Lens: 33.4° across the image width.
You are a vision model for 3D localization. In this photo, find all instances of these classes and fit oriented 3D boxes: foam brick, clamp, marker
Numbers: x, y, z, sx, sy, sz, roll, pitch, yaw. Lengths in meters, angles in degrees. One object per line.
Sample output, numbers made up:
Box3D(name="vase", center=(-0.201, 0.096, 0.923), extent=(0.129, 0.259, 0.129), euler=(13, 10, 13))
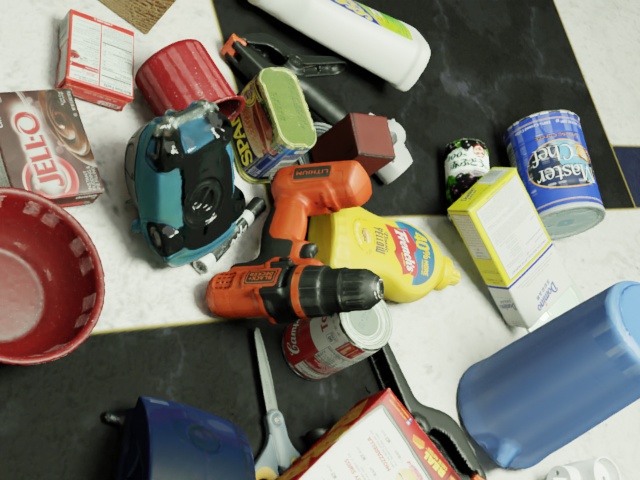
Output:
Box3D(name="foam brick", center=(0.035, -0.097, 1.158), extent=(0.051, 0.078, 0.053), euler=(2, 68, -37))
Box3D(name="clamp", center=(-0.030, -0.185, 1.226), extent=(0.171, 0.039, 0.120), euler=(11, 42, -30))
Box3D(name="clamp", center=(0.094, 0.193, 1.124), extent=(0.210, 0.036, 0.164), euler=(34, 51, -15))
Box3D(name="marker", center=(-0.091, -0.007, 1.102), extent=(0.020, 0.020, 0.121), euler=(47, 47, -8))

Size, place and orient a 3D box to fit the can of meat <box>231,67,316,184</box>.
Box3D(name="can of meat", center=(-0.055, -0.124, 1.148), extent=(0.057, 0.084, 0.102), euler=(-7, 72, -40))

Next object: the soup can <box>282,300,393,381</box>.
Box3D(name="soup can", center=(0.017, 0.095, 1.072), extent=(0.068, 0.102, 0.068), euler=(17, 58, -30))

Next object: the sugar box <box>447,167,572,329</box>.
Box3D(name="sugar box", center=(0.228, 0.010, 1.276), extent=(0.093, 0.048, 0.176), euler=(-40, 116, -26))

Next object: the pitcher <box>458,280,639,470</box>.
Box3D(name="pitcher", center=(0.273, 0.136, 1.152), extent=(0.144, 0.243, 0.149), euler=(-2, 61, -37))

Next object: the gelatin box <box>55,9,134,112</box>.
Box3D(name="gelatin box", center=(-0.228, -0.181, 1.083), extent=(0.073, 0.030, 0.089), euler=(15, 58, -33))

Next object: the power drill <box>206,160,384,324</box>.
Box3D(name="power drill", center=(-0.007, 0.001, 1.061), extent=(0.187, 0.185, 0.057), euler=(-68, 146, -42))

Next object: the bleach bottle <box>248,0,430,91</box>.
Box3D(name="bleach bottle", center=(0.007, -0.266, 1.274), extent=(0.250, 0.068, 0.102), euler=(21, 26, -26))

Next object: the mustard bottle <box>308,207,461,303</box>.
Box3D(name="mustard bottle", center=(0.079, 0.020, 1.191), extent=(0.191, 0.058, 0.096), euler=(18, 52, -30))

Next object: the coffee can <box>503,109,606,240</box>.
Box3D(name="coffee can", center=(0.304, -0.084, 1.390), extent=(0.102, 0.103, 0.140), euler=(7, 62, -35))

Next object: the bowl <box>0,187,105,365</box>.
Box3D(name="bowl", center=(-0.269, 0.038, 0.915), extent=(0.161, 0.055, 0.162), euler=(18, 57, -30))

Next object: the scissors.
Box3D(name="scissors", center=(-0.056, 0.187, 1.025), extent=(0.096, 0.016, 0.202), euler=(-15, 77, -41))

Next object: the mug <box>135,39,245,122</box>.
Box3D(name="mug", center=(-0.133, -0.152, 1.109), extent=(0.081, 0.093, 0.117), euler=(57, 16, 9))

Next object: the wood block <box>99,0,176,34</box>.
Box3D(name="wood block", center=(-0.168, -0.338, 1.172), extent=(0.090, 0.091, 0.206), euler=(35, 50, -18))

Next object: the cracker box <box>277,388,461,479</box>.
Box3D(name="cracker box", center=(0.035, 0.268, 0.987), extent=(0.213, 0.072, 0.164), euler=(-39, 91, -35))

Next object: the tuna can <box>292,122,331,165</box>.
Box3D(name="tuna can", center=(0.000, -0.088, 1.205), extent=(0.086, 0.034, 0.086), euler=(18, 57, -30))

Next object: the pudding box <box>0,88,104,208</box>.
Box3D(name="pudding box", center=(-0.263, -0.083, 0.996), extent=(0.089, 0.039, 0.113), euler=(-11, 73, -40))
